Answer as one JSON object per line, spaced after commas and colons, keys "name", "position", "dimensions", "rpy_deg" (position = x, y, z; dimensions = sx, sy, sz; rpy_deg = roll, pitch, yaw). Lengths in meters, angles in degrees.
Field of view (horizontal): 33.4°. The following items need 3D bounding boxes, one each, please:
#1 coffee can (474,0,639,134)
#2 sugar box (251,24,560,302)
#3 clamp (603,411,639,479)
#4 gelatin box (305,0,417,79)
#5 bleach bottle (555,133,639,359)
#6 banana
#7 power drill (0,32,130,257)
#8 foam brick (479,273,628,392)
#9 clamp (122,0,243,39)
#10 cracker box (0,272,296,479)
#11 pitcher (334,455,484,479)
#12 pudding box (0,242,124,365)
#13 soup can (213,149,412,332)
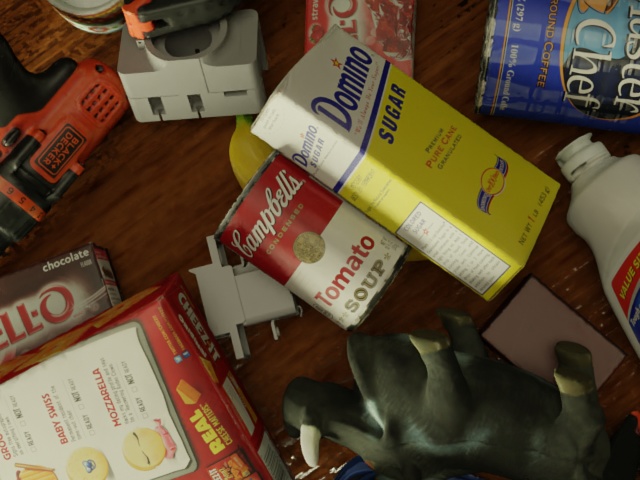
{"name": "coffee can", "position": [0.172, -0.119, 0.659], "dimensions": [0.140, 0.103, 0.103], "rpy_deg": [8, 85, 6]}
{"name": "sugar box", "position": [0.055, -0.050, 0.648], "dimensions": [0.176, 0.093, 0.048], "rpy_deg": [37, 133, -2]}
{"name": "clamp", "position": [0.208, 0.187, 0.595], "dimensions": [0.164, 0.210, 0.036], "rpy_deg": [16, 128, -6]}
{"name": "gelatin box", "position": [0.027, -0.134, 0.712], "dimensions": [0.073, 0.030, 0.089], "rpy_deg": [2, 84, 6]}
{"name": "bleach bottle", "position": [0.224, 0.046, 0.650], "dimensions": [0.068, 0.103, 0.251], "rpy_deg": [-24, 73, -33]}
{"name": "banana", "position": [0.015, -0.027, 0.699], "dimensions": [0.198, 0.037, 0.069], "rpy_deg": [28, 88, 8]}
{"name": "power drill", "position": [-0.237, -0.083, 0.673], "dimensions": [0.187, 0.057, 0.184], "rpy_deg": [45, 77, -31]}
{"name": "foam brick", "position": [0.144, 0.066, 0.669], "dimensions": [0.078, 0.053, 0.051], "rpy_deg": [41, 89, 7]}
{"name": "clamp", "position": [-0.053, -0.189, 0.684], "dimensions": [0.120, 0.039, 0.171], "rpy_deg": [27, 72, 22]}
{"name": "cracker box", "position": [-0.141, 0.143, 0.656], "dimensions": [0.214, 0.072, 0.164], "rpy_deg": [-28, 99, 8]}
{"name": "pitcher", "position": [0.097, 0.230, 0.628], "dimensions": [0.243, 0.145, 0.149], "rpy_deg": [13, 98, 3]}
{"name": "pudding box", "position": [-0.183, 0.063, 0.708], "dimensions": [0.113, 0.039, 0.090], "rpy_deg": [-21, 82, 3]}
{"name": "soup can", "position": [-0.004, 0.001, 0.648], "dimensions": [0.102, 0.068, 0.068], "rpy_deg": [35, 88, -1]}
